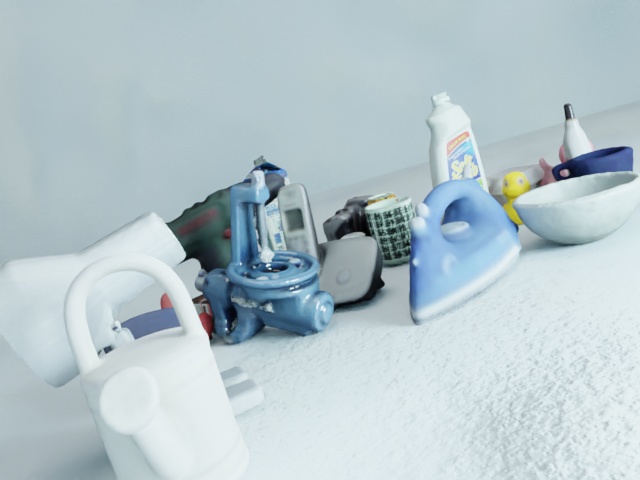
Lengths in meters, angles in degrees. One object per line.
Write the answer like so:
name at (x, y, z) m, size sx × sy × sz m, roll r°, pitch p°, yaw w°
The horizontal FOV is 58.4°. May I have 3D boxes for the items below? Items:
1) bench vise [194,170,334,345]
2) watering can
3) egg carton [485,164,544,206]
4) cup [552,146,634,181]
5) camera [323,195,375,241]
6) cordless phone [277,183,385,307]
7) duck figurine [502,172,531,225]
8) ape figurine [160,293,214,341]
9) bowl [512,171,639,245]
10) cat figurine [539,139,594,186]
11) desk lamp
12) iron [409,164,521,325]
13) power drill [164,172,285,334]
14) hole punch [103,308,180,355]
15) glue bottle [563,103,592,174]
bench vise at (-0.100, 0.029, 0.754) m, size 0.207 × 0.220 × 0.122 m, roll -14°, pitch 10°, yaw 18°
watering can at (-0.127, 0.104, 0.438) m, size 0.101 × 0.194 × 0.172 m, roll -22°, pitch 11°, yaw -30°
egg carton at (0.386, -0.104, 1.141) m, size 0.151 × 0.069 × 0.107 m, roll -22°, pitch 10°, yaw -27°
cup at (0.426, -0.086, 0.886) m, size 0.117 × 0.095 × 0.092 m, roll -10°, pitch 11°, yaw 34°
camera at (0.097, -0.038, 1.167) m, size 0.143 × 0.101 × 0.136 m, roll -23°, pitch 12°, yaw -35°
cordless phone at (0.008, 0.003, 0.822) m, size 0.147 × 0.185 × 0.094 m, roll -11°, pitch 11°, yaw 31°
duck figurine at (0.350, -0.079, 1.009) m, size 0.077 × 0.086 × 0.105 m, roll -11°, pitch 11°, yaw 31°
ape figurine at (-0.198, 0.115, 0.815) m, size 0.077 × 0.092 × 0.076 m, roll -13°, pitch 10°, yaw 19°
bowl at (0.355, -0.037, 0.787) m, size 0.167 × 0.075 × 0.167 m, roll -16°, pitch 9°, yaw 3°
cat figurine at (0.473, -0.148, 1.094) m, size 0.128 × 0.118 × 0.067 m, roll -19°, pitch 10°, yaw -12°
desk lamp at (-0.187, 0.092, 0.552) m, size 0.204 × 0.214 × 0.117 m, roll -20°, pitch 10°, yaw -21°
iron at (0.166, -0.008, 0.739) m, size 0.118 × 0.141 × 0.259 m, roll -10°, pitch 12°, yaw 37°
power drill at (-0.134, 0.025, 0.870) m, size 0.230 × 0.208 × 0.075 m, roll -20°, pitch 10°, yaw -18°
hole punch at (-0.193, 0.137, 0.683) m, size 0.109 × 0.091 × 0.100 m, roll -21°, pitch 10°, yaw -24°
glue bottle at (0.450, -0.154, 1.002) m, size 0.037 × 0.173 × 0.078 m, roll -16°, pitch 10°, yaw 6°
